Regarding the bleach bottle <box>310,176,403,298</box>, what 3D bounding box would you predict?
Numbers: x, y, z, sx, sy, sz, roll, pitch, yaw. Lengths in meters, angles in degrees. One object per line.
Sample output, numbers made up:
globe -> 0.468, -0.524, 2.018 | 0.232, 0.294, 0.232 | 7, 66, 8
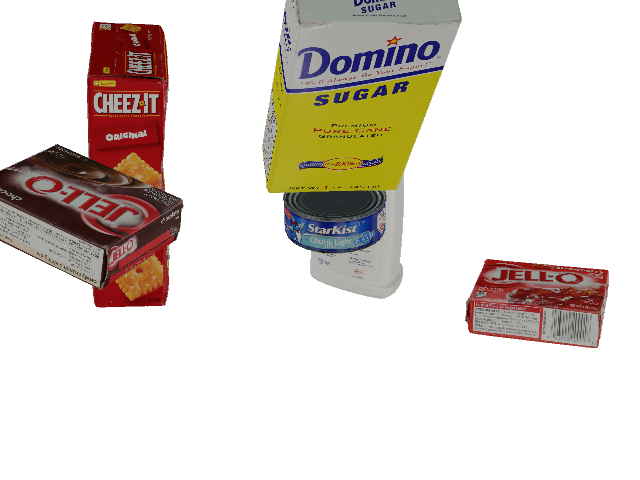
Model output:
bleach bottle -> 0.046, -0.066, 1.094 | 0.103, 0.251, 0.068 | 15, 34, 15

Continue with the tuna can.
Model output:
tuna can -> 0.012, -0.023, 0.888 | 0.086, 0.034, 0.086 | -1, 28, 0

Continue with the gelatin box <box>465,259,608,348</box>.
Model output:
gelatin box -> 0.151, 0.041, 0.737 | 0.089, 0.030, 0.073 | 6, 22, 17

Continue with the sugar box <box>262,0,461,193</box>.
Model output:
sugar box -> 0.019, -0.091, 0.651 | 0.093, 0.048, 0.176 | -3, -26, -10

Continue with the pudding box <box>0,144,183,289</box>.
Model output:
pudding box -> -0.164, -0.018, 0.722 | 0.114, 0.039, 0.089 | 22, 29, 18

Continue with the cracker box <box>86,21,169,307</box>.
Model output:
cracker box -> -0.172, -0.071, 0.962 | 0.072, 0.214, 0.164 | 0, 27, -10
